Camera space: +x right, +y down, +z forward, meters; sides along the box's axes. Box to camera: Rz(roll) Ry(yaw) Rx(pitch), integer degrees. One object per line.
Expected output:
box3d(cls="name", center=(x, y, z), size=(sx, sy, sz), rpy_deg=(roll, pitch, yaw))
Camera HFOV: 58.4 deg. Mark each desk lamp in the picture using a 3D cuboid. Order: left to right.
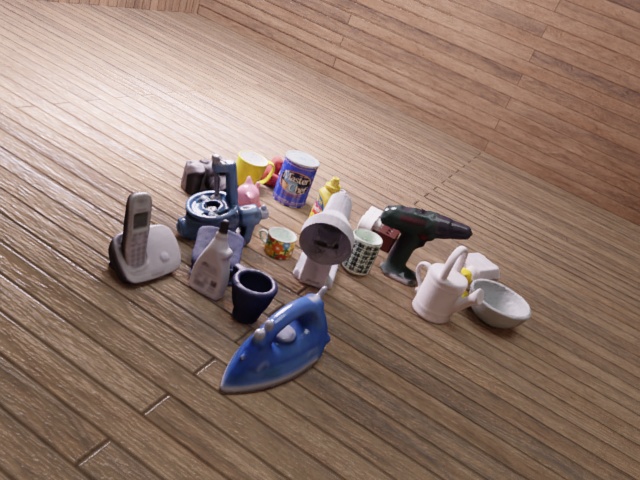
box3d(cls="desk lamp", center=(0.012, 0.005, 1.323), size=(0.118, 0.213, 0.203), rpy_deg=(21, 27, -1))

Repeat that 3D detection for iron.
box3d(cls="iron", center=(-0.072, 0.172, 1.032), size=(0.118, 0.141, 0.259), rpy_deg=(33, 29, 22))

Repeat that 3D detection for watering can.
box3d(cls="watering can", center=(0.313, 0.103, 1.386), size=(0.172, 0.194, 0.101), rpy_deg=(26, 27, 9))

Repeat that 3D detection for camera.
box3d(cls="camera", center=(-0.280, -0.159, 1.534), size=(0.144, 0.101, 0.136), rpy_deg=(1, 33, -35))

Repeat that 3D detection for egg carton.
box3d(cls="egg carton", center=(0.444, 0.089, 1.648), size=(0.151, 0.069, 0.107), rpy_deg=(-4, 36, -41))

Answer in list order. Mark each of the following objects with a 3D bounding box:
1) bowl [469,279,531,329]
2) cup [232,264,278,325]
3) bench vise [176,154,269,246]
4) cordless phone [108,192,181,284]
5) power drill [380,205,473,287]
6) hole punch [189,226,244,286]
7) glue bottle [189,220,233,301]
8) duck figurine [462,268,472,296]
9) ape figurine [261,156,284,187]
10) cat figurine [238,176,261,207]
box3d(cls="bowl", center=(0.454, 0.178, 1.485), size=(0.167, 0.075, 0.167), rpy_deg=(17, 27, -9))
box3d(cls="cup", center=(-0.147, 0.111, 1.141), size=(0.092, 0.095, 0.117), rpy_deg=(-8, 39, -45))
box3d(cls="bench vise", center=(-0.217, -0.098, 1.336), size=(0.208, 0.220, 0.121), rpy_deg=(-9, 40, -45))
box3d(cls="cordless phone", center=(-0.335, -0.013, 1.130), size=(0.094, 0.185, 0.148), rpy_deg=(33, 29, 21))
box3d(cls="power drill", center=(0.252, 0.012, 1.494), size=(0.229, 0.208, 0.076), rpy_deg=(25, 27, 6))
box3d(cls="hole punch", center=(-0.220, 0.033, 1.234), size=(0.109, 0.091, 0.101), rpy_deg=(15, 28, -14))
box3d(cls="glue bottle", center=(-0.208, 0.035, 1.149), size=(0.078, 0.173, 0.037), rpy_deg=(28, 27, 13))
box3d(cls="duck figurine", center=(0.372, 0.117, 1.525), size=(0.077, 0.086, 0.105), rpy_deg=(25, 27, 7))
box3d(cls="ape figurine", center=(-0.138, -0.212, 1.747), size=(0.076, 0.092, 0.078), rpy_deg=(24, 27, 5))
box3d(cls="cat figurine", center=(-0.186, -0.114, 1.502), size=(0.067, 0.118, 0.128), rpy_deg=(24, 27, 5))
